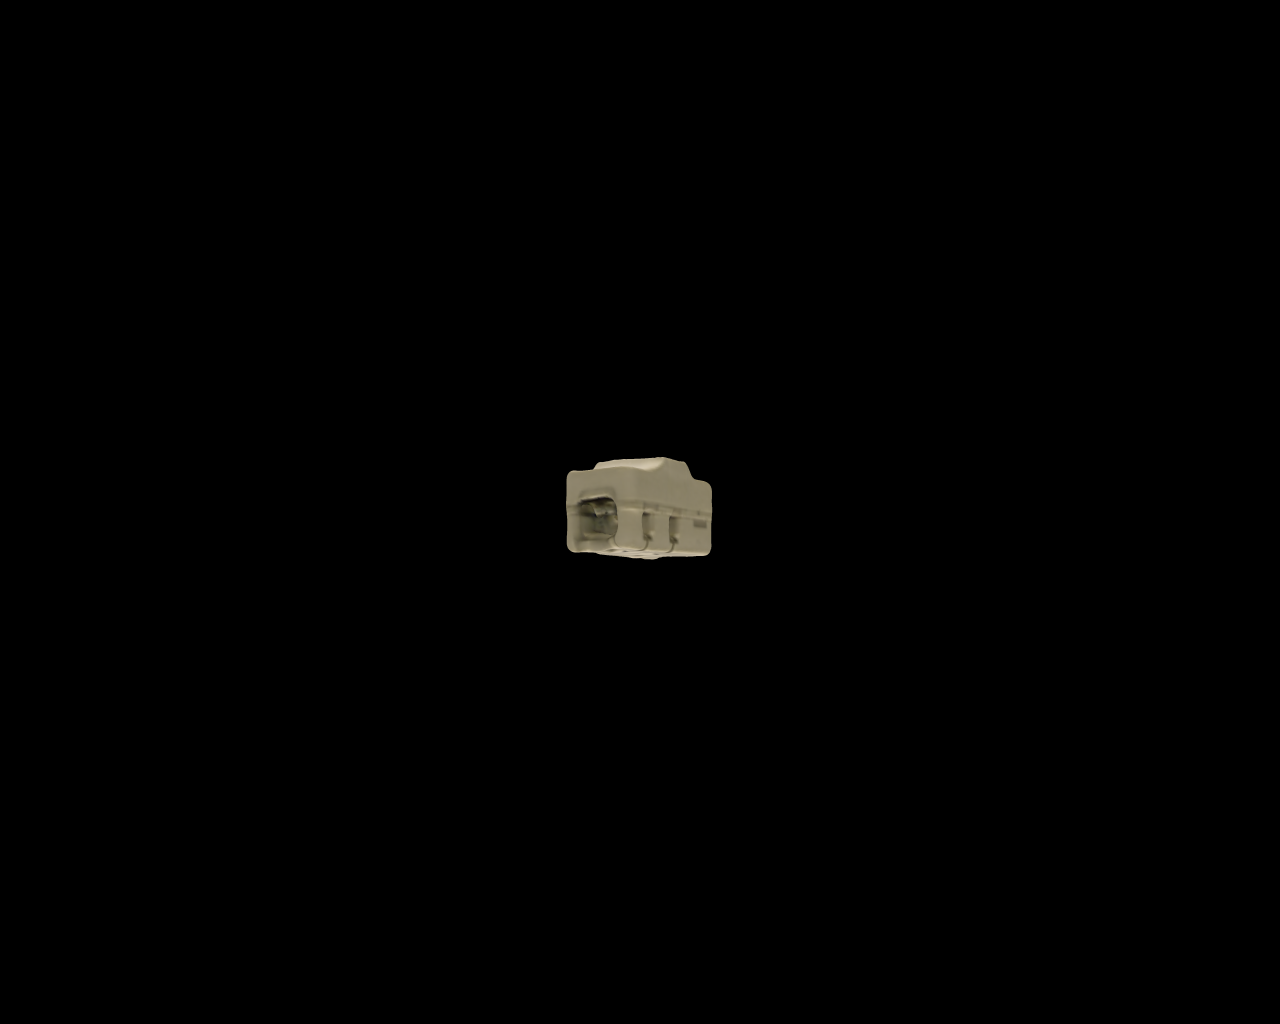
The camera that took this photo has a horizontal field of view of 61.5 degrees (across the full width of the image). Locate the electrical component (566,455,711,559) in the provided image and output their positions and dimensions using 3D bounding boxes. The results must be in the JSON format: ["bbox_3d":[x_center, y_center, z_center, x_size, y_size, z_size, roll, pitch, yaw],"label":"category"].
[{"bbox_3d":[0.001,-0.003,0.650,0.050,0.055,0.089,-5,-8,35],"label":"electrical component"}]
